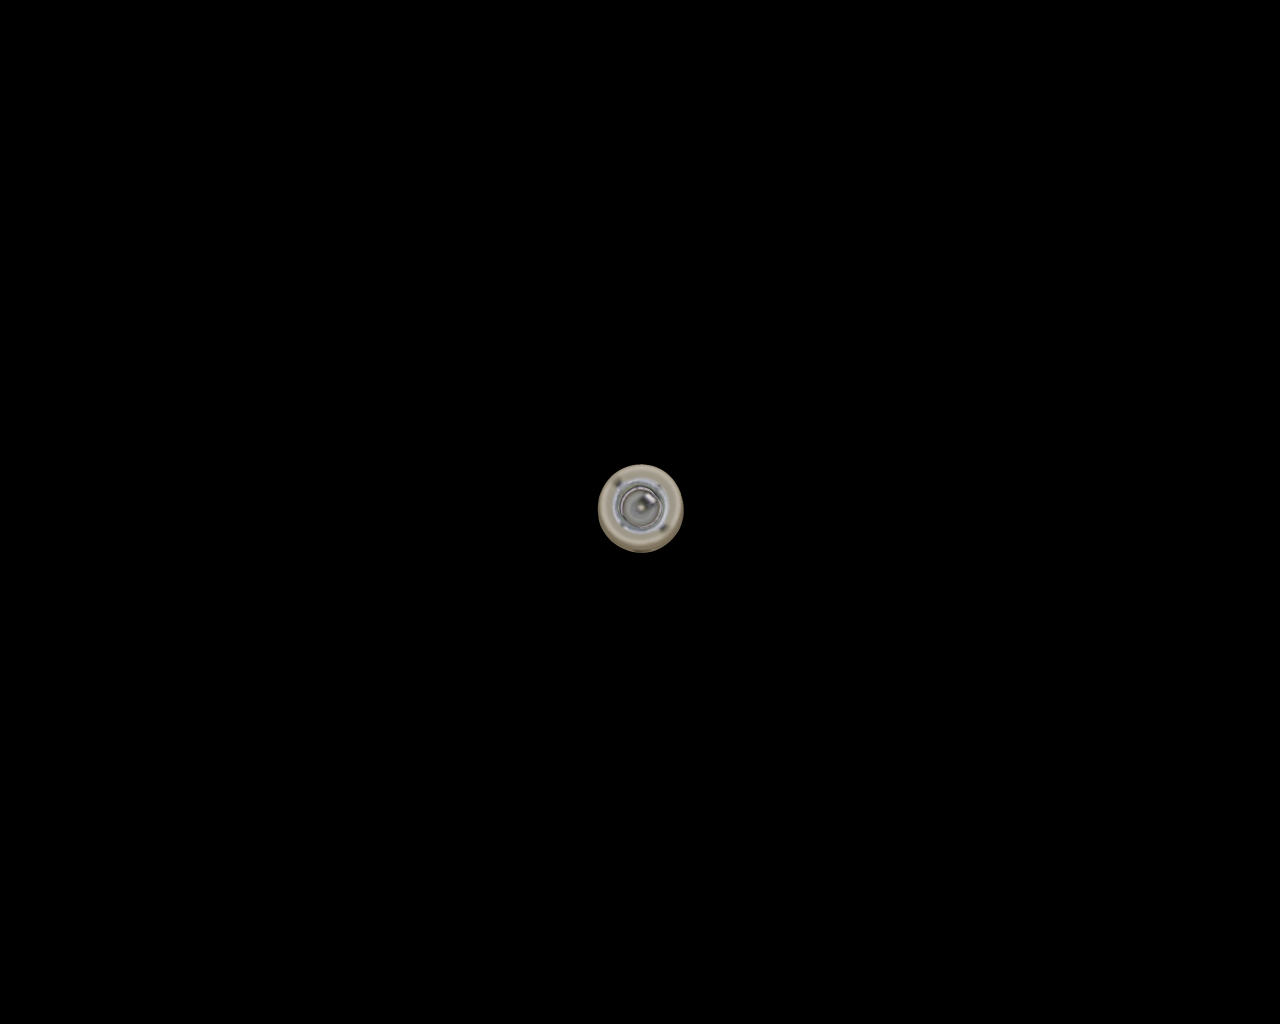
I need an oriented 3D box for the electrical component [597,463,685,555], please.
[{"bbox_3d":[0.001,-0.003,0.650,0.055,0.055,0.047,0,-4,0],"label":"electrical component"}]
